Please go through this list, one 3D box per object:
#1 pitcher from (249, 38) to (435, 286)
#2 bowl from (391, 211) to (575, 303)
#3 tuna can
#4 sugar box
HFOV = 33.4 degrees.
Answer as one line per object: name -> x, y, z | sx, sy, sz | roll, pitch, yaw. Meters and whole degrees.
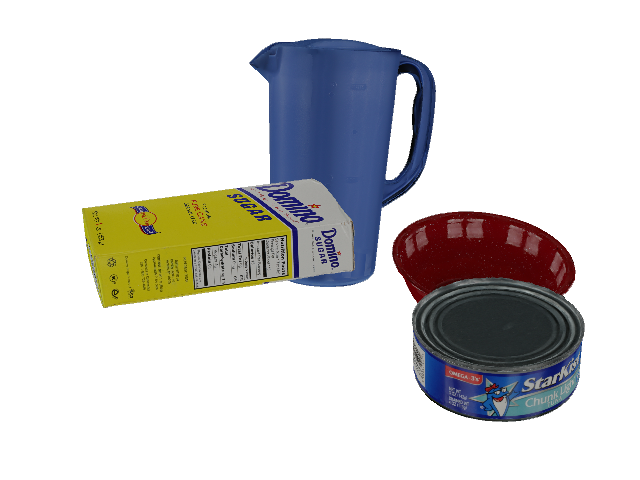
pitcher -> 0.019, -0.081, 1.083 | 0.149, 0.243, 0.144 | 11, 16, 32
bowl -> 0.142, 0.037, 0.956 | 0.162, 0.055, 0.162 | 2, 32, -2
tuna can -> 0.089, 0.054, 0.543 | 0.086, 0.034, 0.086 | -2, 28, 1
sugar box -> -0.073, -0.002, 0.747 | 0.176, 0.048, 0.093 | -11, 26, -13
